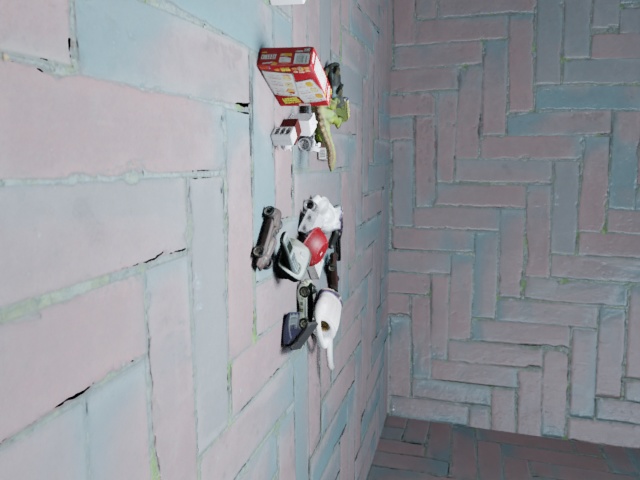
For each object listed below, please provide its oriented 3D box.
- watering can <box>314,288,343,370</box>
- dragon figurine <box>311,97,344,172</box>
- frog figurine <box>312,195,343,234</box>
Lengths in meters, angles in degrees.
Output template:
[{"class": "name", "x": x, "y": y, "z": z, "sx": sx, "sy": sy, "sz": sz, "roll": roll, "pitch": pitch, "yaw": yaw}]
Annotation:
[{"class": "watering can", "x": 0.029, "y": 0.342, "z": 2.053, "sx": 0.230, "sy": 0.104, "sz": 0.339, "roll": -72, "pitch": 157, "yaw": -46}, {"class": "dragon figurine", "x": -0.003, "y": -0.458, "z": 1.767, "sx": 0.238, "sy": 0.122, "sz": 0.419, "roll": 57, "pitch": 21, "yaw": -56}, {"class": "frog figurine", "x": 0.006, "y": -0.100, "z": 1.993, "sx": 0.158, "sy": 0.122, "sz": 0.139, "roll": 27, "pitch": 71, "yaw": -33}]
